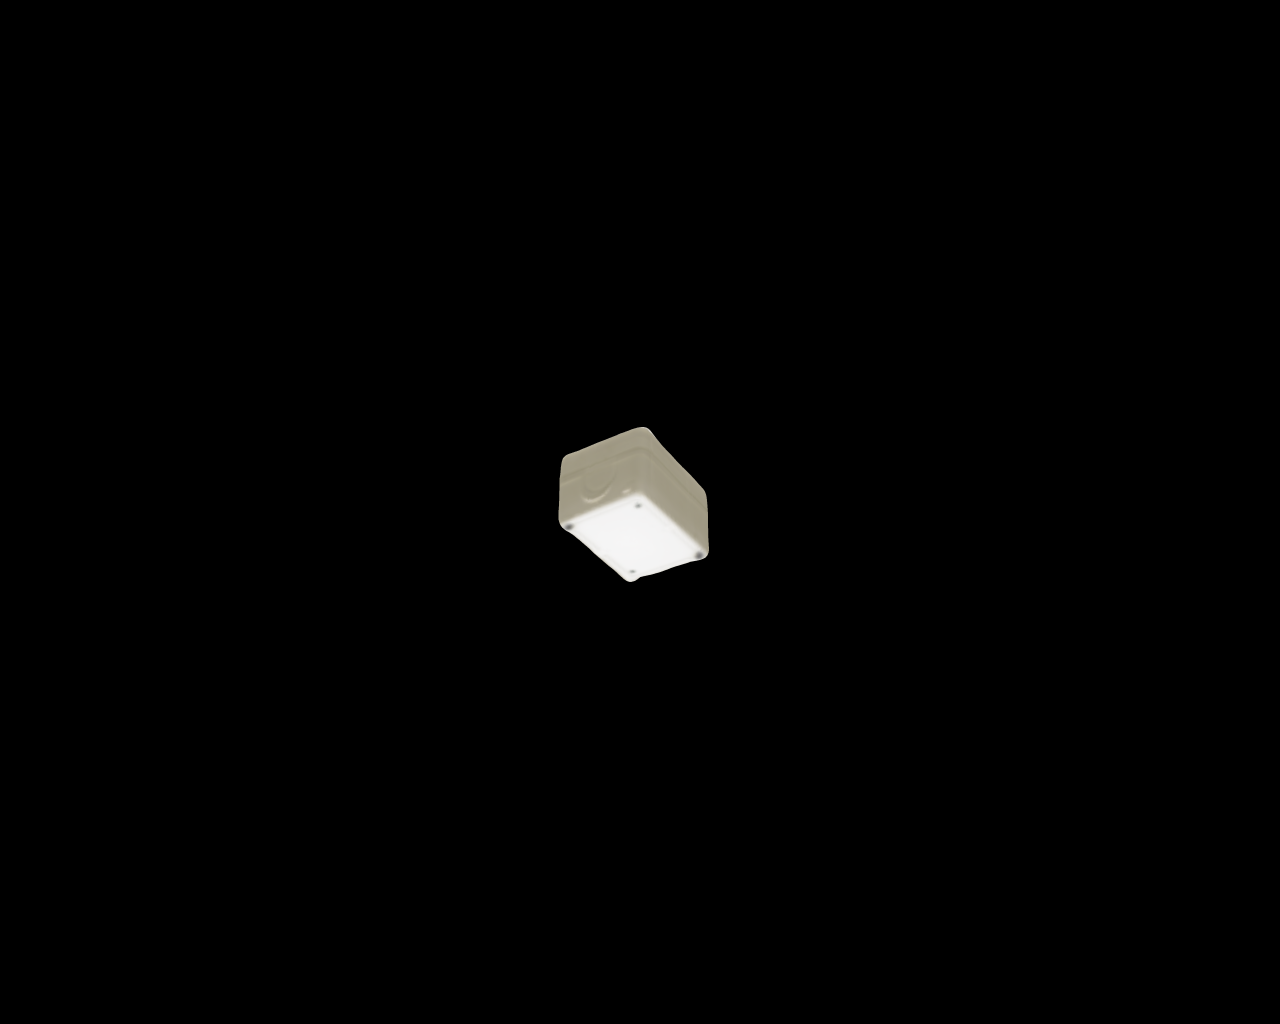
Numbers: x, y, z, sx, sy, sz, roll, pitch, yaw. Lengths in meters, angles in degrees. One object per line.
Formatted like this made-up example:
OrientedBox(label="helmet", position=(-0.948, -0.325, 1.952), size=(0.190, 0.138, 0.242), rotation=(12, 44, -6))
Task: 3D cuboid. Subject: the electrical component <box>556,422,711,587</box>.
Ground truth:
OrientedBox(label="electrical component", position=(0.001, -0.003, 0.650), size=(0.061, 0.061, 0.096), rotation=(-20, -40, 25))
